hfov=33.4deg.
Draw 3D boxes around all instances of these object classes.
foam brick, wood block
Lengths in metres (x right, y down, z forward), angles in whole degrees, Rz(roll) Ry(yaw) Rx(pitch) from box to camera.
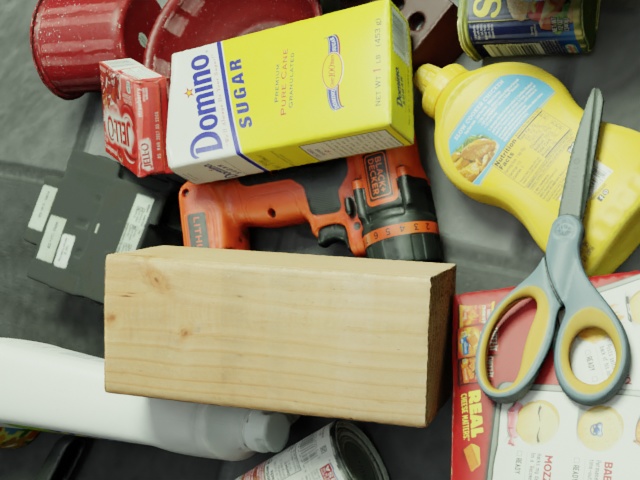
[{"bbox_3d":[0.064,-0.160,0.767,0.053,0.051,0.078,-50,61,9],"label":"foam brick"},{"bbox_3d":[-0.024,0.056,0.677,0.206,0.090,0.090,3,96,16],"label":"wood block"}]

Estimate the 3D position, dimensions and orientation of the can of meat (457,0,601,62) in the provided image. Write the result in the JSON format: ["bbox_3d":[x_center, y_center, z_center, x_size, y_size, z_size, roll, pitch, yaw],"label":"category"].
[{"bbox_3d":[0.145,-0.175,0.725,0.084,0.057,0.102,3,79,26],"label":"can of meat"}]

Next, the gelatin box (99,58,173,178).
[{"bbox_3d":[-0.140,-0.093,0.805,0.089,0.030,0.073,35,130,57],"label":"gelatin box"}]

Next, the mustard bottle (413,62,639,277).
[{"bbox_3d":[0.133,-0.062,0.701,0.192,0.058,0.096,41,97,30],"label":"mustard bottle"}]

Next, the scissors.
[{"bbox_3d":[0.158,0.009,0.619,0.096,0.016,0.201,24,81,33],"label":"scissors"}]

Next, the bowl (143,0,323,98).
[{"bbox_3d":[-0.057,-0.137,0.825,0.162,0.055,0.162,-7,75,27],"label":"bowl"}]

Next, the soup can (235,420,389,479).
[{"bbox_3d":[-0.011,0.173,0.716,0.102,0.068,0.068,-34,64,17],"label":"soup can"}]

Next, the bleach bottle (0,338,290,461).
[{"bbox_3d":[-0.135,0.119,0.768,0.251,0.102,0.068,3,81,35],"label":"bleach bottle"}]

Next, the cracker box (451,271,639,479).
[{"bbox_3d":[0.185,0.105,0.614,0.214,0.072,0.164,-9,63,26],"label":"cracker box"}]

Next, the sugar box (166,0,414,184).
[{"bbox_3d":[-0.024,-0.099,0.736,0.176,0.048,0.093,-8,71,25],"label":"sugar box"}]

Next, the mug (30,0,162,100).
[{"bbox_3d":[-0.177,-0.176,0.878,0.082,0.093,0.117,0,92,23],"label":"mug"}]

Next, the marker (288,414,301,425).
[{"bbox_3d":[-0.057,0.082,0.758,0.020,0.020,0.121,-37,94,16],"label":"marker"}]

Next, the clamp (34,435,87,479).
[{"bbox_3d":[-0.243,0.254,0.840,0.210,0.036,0.164,-22,68,23],"label":"clamp"}]

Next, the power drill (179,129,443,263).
[{"bbox_3d":[-0.005,0.001,0.764,0.188,0.057,0.184,-15,74,23],"label":"power drill"}]
